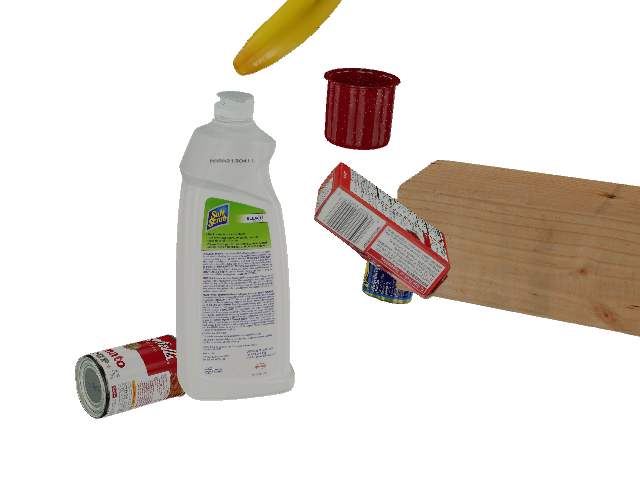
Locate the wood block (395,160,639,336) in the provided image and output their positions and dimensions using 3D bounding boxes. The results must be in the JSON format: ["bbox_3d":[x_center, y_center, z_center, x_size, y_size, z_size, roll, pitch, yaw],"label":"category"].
[{"bbox_3d":[0.171,0.001,0.839,0.206,0.090,0.090,10,23,27],"label":"wood block"}]

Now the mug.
[{"bbox_3d":[0.054,-0.164,1.314,0.093,0.081,0.117,17,26,28],"label":"mug"}]

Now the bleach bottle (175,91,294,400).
[{"bbox_3d":[-0.067,0.004,0.874,0.102,0.251,0.068,-3,20,-20],"label":"bleach bottle"}]

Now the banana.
[{"bbox_3d":[-0.012,-0.209,0.925,0.070,0.037,0.197,-17,34,39],"label":"banana"}]

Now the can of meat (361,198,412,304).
[{"bbox_3d":[0.079,0.010,1.103,0.057,0.084,0.102,12,17,8],"label":"can of meat"}]

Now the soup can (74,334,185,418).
[{"bbox_3d":[-0.196,0.142,1.115,0.102,0.068,0.069,-11,7,-39],"label":"soup can"}]

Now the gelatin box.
[{"bbox_3d":[0.039,-0.007,0.679,0.089,0.030,0.073,36,14,-8],"label":"gelatin box"}]
